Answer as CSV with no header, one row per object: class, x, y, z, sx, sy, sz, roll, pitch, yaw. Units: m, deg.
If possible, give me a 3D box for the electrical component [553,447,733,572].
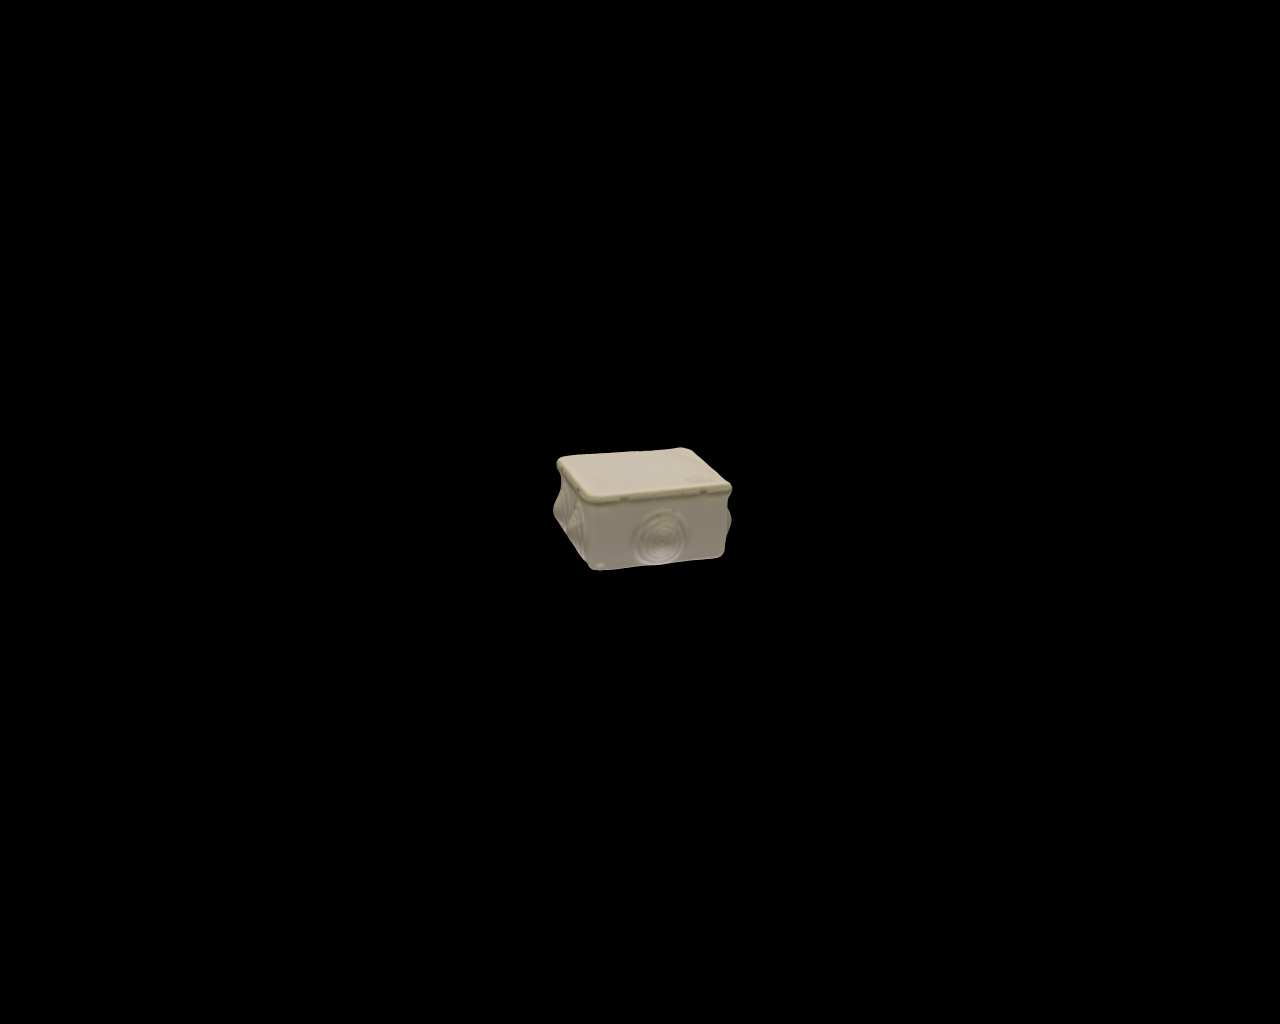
electrical component,0.001,-0.003,0.650,0.100,0.048,0.100,-5,19,-15
